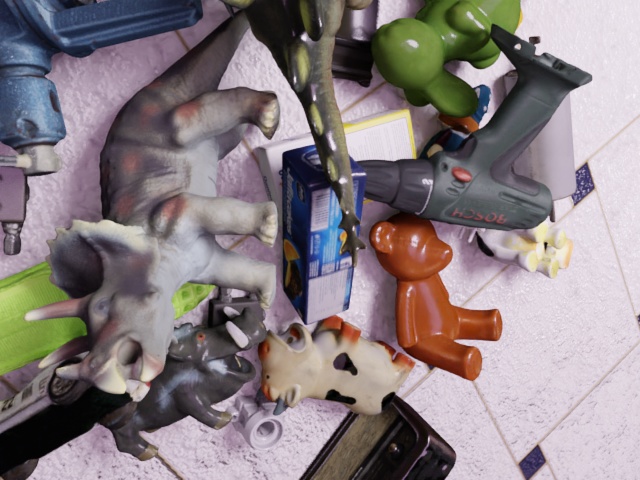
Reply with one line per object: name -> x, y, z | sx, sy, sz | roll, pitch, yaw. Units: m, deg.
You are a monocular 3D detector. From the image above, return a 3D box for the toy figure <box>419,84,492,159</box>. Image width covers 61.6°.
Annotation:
toy figure -> 0.161, -0.121, 0.655 | 0.058, 0.064, 0.154 | 24, 86, 9

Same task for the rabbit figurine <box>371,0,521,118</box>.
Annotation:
rabbit figurine -> 0.122, -0.214, 0.586 | 0.170, 0.121, 0.158 | -36, 133, -21

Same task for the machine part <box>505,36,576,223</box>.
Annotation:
machine part -> 0.289, -0.139, 0.702 | 0.079, 0.079, 0.243 | -22, 110, -20

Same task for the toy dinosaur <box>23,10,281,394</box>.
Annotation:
toy dinosaur -> -0.130, -0.060, 0.474 | 0.192, 0.131, 0.405 | 1, 63, -7

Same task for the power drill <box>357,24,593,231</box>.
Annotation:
power drill -> 0.161, -0.106, 0.552 | 0.232, 0.086, 0.207 | 17, 113, -15

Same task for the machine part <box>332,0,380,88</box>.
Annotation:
machine part -> 0.034, -0.240, 0.575 | 0.084, 0.039, 0.138 | 6, 101, -22

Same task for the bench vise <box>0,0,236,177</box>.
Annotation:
bench vise -> -0.189, -0.167, 0.410 | 0.241, 0.129, 0.223 | -11, 83, 6

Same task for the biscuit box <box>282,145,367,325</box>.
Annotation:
biscuit box -> -0.001, -0.002, 0.554 | 0.059, 0.063, 0.202 | -17, 137, -21

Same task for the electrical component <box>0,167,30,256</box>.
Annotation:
electrical component -> -0.293, -0.038, 0.459 | 0.078, 0.045, 0.102 | 9, 98, -26

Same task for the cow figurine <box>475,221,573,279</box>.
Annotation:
cow figurine -> 0.280, 0.009, 0.735 | 0.167, 0.098, 0.068 | 12, 93, -48

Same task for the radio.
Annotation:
radio -> 0.054, 0.307, 0.665 | 0.073, 0.131, 0.229 | 40, 84, -30

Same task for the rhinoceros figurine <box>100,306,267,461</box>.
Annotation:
rhinoceros figurine -> -0.137, 0.139, 0.553 | 0.190, 0.073, 0.112 | -30, 103, -1

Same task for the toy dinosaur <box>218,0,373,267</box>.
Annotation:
toy dinosaur -> -0.026, -0.216, 0.411 | 0.105, 0.198, 0.470 | -14, 107, 18

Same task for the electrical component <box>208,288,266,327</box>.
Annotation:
electrical component -> -0.092, 0.086, 0.601 | 0.063, 0.021, 0.094 | 1, 102, -27

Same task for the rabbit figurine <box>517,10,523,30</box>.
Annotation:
rabbit figurine -> 0.237, -0.320, 0.578 | 0.122, 0.173, 0.162 | -35, 120, -10

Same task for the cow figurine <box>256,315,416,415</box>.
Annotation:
cow figurine -> 0.009, 0.154, 0.636 | 0.194, 0.086, 0.127 | 30, 82, -30

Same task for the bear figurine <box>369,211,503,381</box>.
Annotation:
bear figurine -> 0.139, 0.052, 0.652 | 0.120, 0.132, 0.195 | -36, 123, -46

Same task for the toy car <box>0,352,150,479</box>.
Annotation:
toy car -> -0.250, 0.160, 0.488 | 0.202, 0.056, 0.073 | -30, 132, 8
